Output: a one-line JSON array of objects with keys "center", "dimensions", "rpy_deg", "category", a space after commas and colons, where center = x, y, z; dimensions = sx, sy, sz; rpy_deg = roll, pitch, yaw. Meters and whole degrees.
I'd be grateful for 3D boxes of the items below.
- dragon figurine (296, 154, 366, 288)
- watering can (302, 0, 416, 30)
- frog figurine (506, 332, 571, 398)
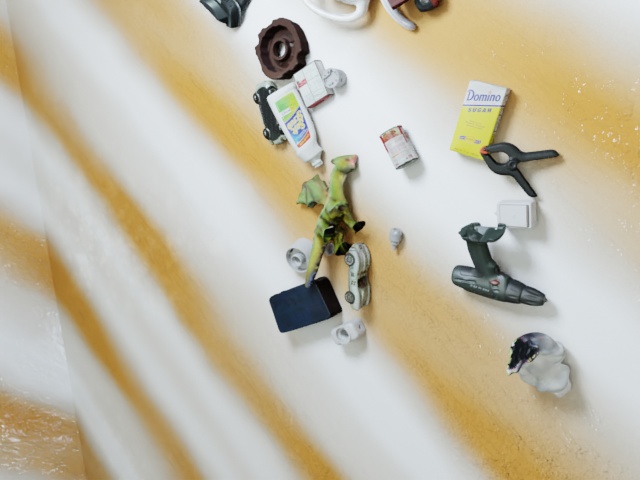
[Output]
[{"center": [0.005, -0.078, 1.544], "dimensions": [0.403, 0.122, 0.248], "rpy_deg": [-56, 45, 25], "category": "dragon figurine"}, {"center": [0.107, -0.676, 1.341], "dimensions": [0.349, 0.105, 0.221], "rpy_deg": [19, 110, 15], "category": "watering can"}, {"center": [0.547, 0.302, 1.254], "dimensions": [0.159, 0.125, 0.135], "rpy_deg": [26, 111, -12], "category": "frog figurine"}]
